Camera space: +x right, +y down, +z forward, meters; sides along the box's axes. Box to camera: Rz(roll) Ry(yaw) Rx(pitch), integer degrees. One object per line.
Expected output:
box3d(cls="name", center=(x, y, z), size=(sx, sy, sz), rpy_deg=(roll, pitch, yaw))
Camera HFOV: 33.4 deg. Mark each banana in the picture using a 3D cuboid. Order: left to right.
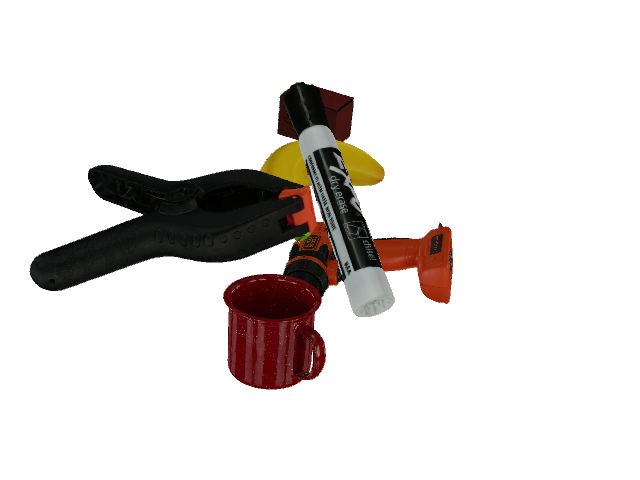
box3d(cls="banana", center=(-0.005, -0.050, 0.852), size=(0.037, 0.069, 0.197), rpy_deg=(-34, 2, 28))

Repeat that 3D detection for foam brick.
box3d(cls="foam brick", center=(-0.006, -0.149, 1.276), size=(0.078, 0.053, 0.051), rpy_deg=(18, 32, 21))

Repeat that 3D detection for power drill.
box3d(cls="power drill", center=(0.052, 0.034, 1.196), size=(0.188, 0.057, 0.184), rpy_deg=(1, 29, 11))

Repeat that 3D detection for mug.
box3d(cls="mug", center=(-0.039, 0.093, 1.018), size=(0.117, 0.081, 0.093), rpy_deg=(25, 33, 37))

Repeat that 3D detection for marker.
box3d(cls="marker", center=(0.006, -0.022, 0.483), size=(0.020, 0.121, 0.020), rpy_deg=(-15, -27, -8))

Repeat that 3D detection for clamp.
box3d(cls="clamp", center=(-0.091, -0.008, 0.654), size=(0.172, 0.039, 0.120), rpy_deg=(0, 41, 22))
